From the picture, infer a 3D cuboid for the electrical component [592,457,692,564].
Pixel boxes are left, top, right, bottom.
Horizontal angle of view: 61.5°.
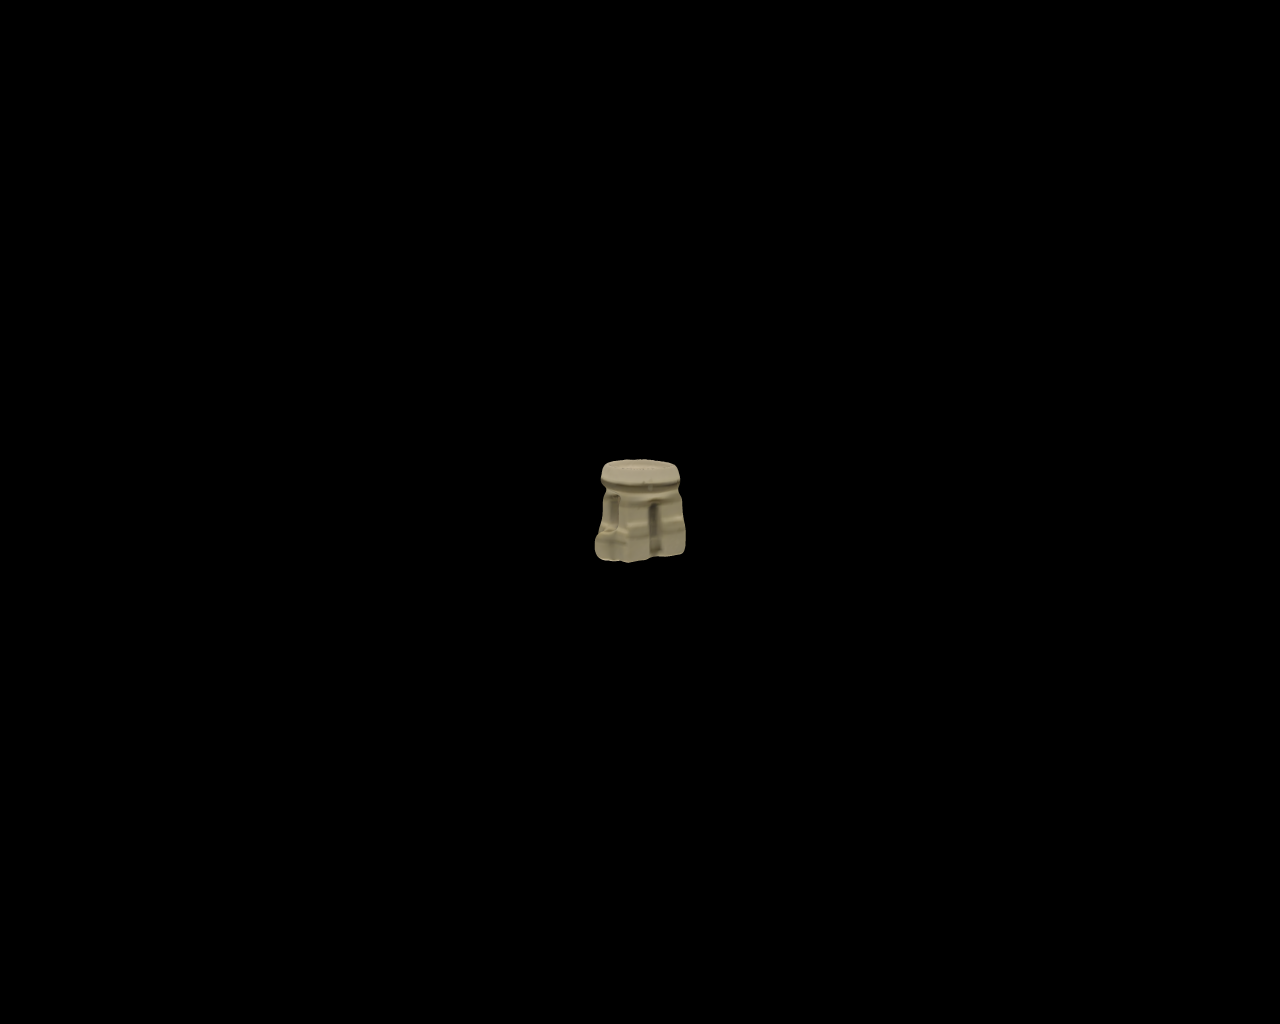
[{"bbox_3d":[0.001,-0.003,0.650,0.066,0.055,0.048,-8,15,-30],"label":"electrical component"}]
